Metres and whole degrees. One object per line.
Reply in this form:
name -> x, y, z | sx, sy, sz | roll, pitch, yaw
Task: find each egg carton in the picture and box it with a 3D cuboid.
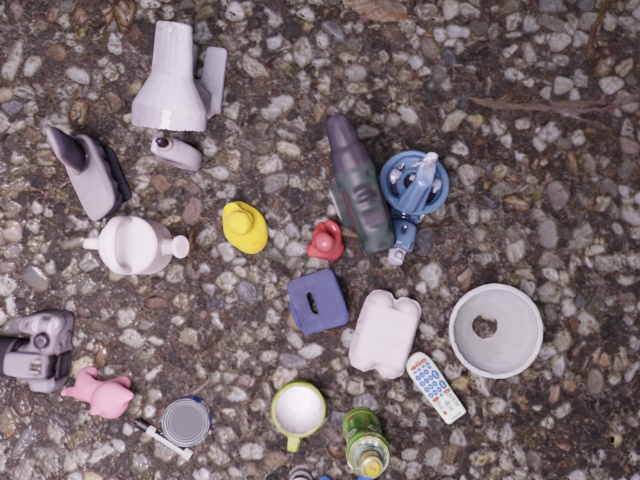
egg carton -> 0.116, 0.169, 1.033 | 0.107, 0.069, 0.150 | 16, 88, 0

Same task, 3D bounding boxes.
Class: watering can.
watering can -> -0.313, 0.007, 0.970 | 0.173, 0.194, 0.101 | -20, 88, -1

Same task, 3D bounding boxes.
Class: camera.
camera -> -0.520, 0.194, 1.007 | 0.137, 0.100, 0.143 | 6, 88, 0

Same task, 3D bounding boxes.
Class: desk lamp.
desk lamp -> -0.236, -0.266, 0.971 | 0.118, 0.213, 0.203 | 6, 88, 0

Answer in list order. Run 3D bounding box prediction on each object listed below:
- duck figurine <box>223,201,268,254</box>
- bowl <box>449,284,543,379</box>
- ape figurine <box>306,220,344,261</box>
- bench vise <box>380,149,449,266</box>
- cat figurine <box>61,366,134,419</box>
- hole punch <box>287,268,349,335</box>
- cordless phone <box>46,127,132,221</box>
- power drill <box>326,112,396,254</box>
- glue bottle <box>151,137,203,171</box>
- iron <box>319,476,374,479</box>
duck figurine -> -0.138, -0.024, 1.028 | 0.077, 0.086, 0.104 | -32, 89, -2
bowl -> 0.308, 0.161, 1.034 | 0.167, 0.074, 0.167 | 0, 88, -1
ape figurine -> 0.009, 0.004, 1.026 | 0.078, 0.092, 0.076 | -34, 89, -2
bench vise -> 0.166, -0.063, 0.967 | 0.121, 0.219, 0.207 | -4, 88, -1
cat figurine -> -0.383, 0.273, 0.998 | 0.128, 0.117, 0.067 | 13, 88, 0
hole punch -> -0.005, 0.112, 1.022 | 0.101, 0.091, 0.109 | -20, 88, -1
cordless phone -> -0.407, -0.114, 0.978 | 0.094, 0.185, 0.147 | -28, 88, -1
power drill -> 0.060, -0.087, 0.972 | 0.075, 0.208, 0.230 | -22, 88, -1
glue bottle -> -0.256, -0.155, 0.987 | 0.078, 0.173, 0.037 | 11, 88, 0
iron -> 0.068, 0.540, 0.983 | 0.118, 0.141, 0.258 | -12, 88, -1
